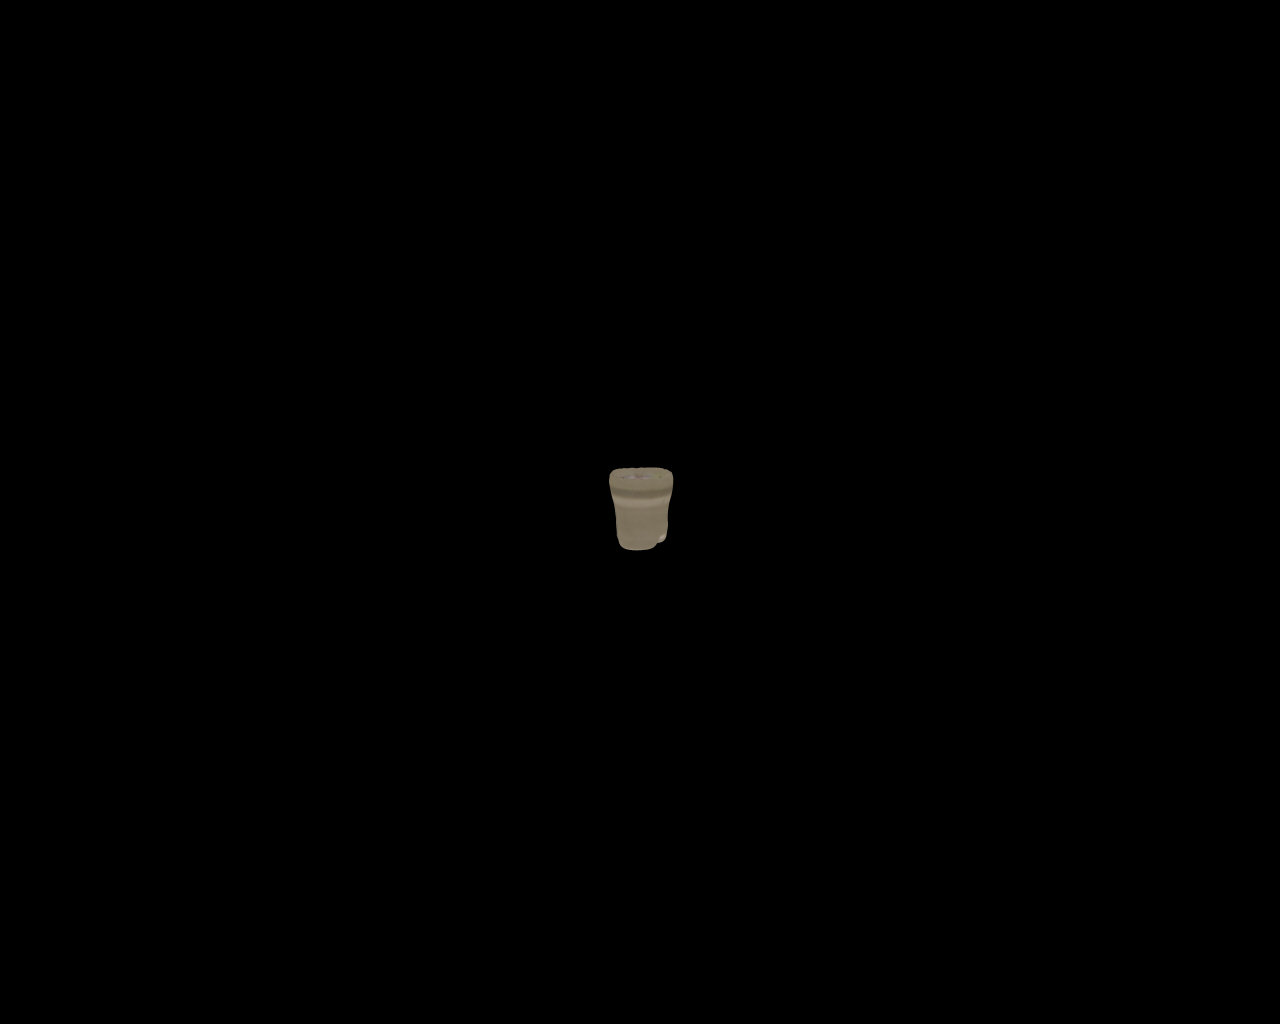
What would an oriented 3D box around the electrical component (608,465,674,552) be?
[{"bbox_3d":[0.001,-0.003,0.650,0.040,0.046,0.040,0,14,0],"label":"electrical component"}]
